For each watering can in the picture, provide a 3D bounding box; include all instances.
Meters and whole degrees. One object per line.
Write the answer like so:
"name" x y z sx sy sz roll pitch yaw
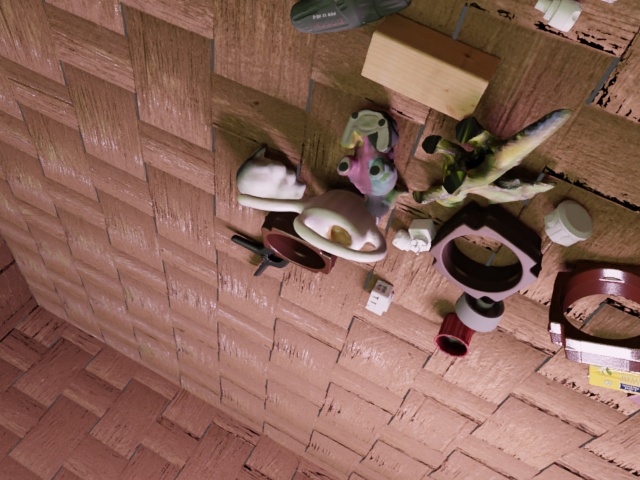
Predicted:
"watering can" 0.004 -0.059 1.179 0.349 0.228 0.102 27 122 12

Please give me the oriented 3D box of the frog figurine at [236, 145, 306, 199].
"frog figurine" -0.123 -0.137 1.270 0.160 0.124 0.135 43 122 7

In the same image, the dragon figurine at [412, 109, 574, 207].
"dragon figurine" 0.326 -0.126 0.936 0.242 0.123 0.407 9 168 -32
